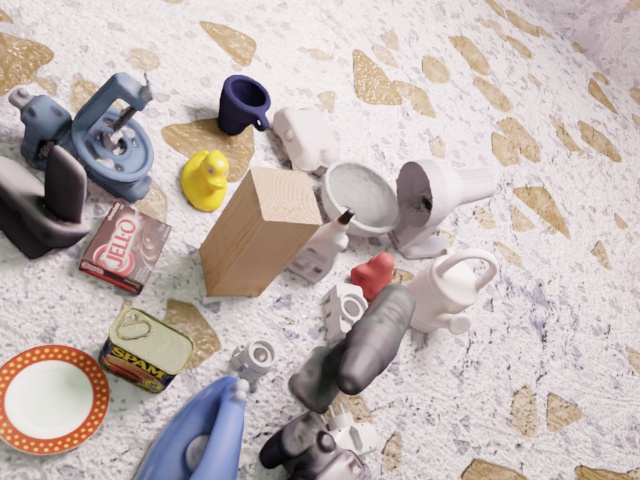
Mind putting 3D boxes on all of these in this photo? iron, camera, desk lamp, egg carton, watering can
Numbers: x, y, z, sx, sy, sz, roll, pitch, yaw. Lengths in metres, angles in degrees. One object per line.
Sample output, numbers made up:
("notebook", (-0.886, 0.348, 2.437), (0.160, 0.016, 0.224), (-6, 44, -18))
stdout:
("iron", (-0.129, 0.244, 0.660), (0.119, 0.141, 0.258), (29, 46, -12))
("camera", (-0.021, 0.308, 0.715), (0.137, 0.100, 0.143), (-27, 75, -43))
("desk lamp", (0.215, -0.062, 1.072), (0.204, 0.213, 0.118), (-2, 59, -35))
("egg carton", (-0.028, -0.193, 1.106), (0.107, 0.069, 0.150), (-9, 64, -38))
("watering can", (0.227, 0.083, 0.986), (0.101, 0.193, 0.172), (3, 56, -32))

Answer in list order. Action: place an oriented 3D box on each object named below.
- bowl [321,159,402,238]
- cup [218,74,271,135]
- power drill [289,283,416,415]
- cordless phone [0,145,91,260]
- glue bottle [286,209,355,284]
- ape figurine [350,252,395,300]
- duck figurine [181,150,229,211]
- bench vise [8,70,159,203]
("bowl", (0.065, -0.065, 1.071), (0.168, 0.074, 0.167), (18, 49, -22))
("cup", (-0.139, -0.226, 1.037), (0.092, 0.094, 0.117), (-21, 71, -42))
("power drill", (0.045, 0.161, 0.794), (0.075, 0.208, 0.230), (42, 45, 1))
("cordless phone", (-0.350, -0.076, 0.716), (0.147, 0.184, 0.094), (40, 45, -2))
("glue bottle", (0.008, 0.003, 0.911), (0.078, 0.173, 0.037), (32, 45, -10))
("ape figurine", (0.098, 0.055, 0.992), (0.078, 0.092, 0.076), (17, 50, -23))
("duck figurine", (-0.178, -0.111, 0.931), (0.078, 0.086, 0.104), (3, 56, -32))
("bench vise", (-0.313, -0.153, 0.775), (0.208, 0.219, 0.121), (13, 51, -26))
